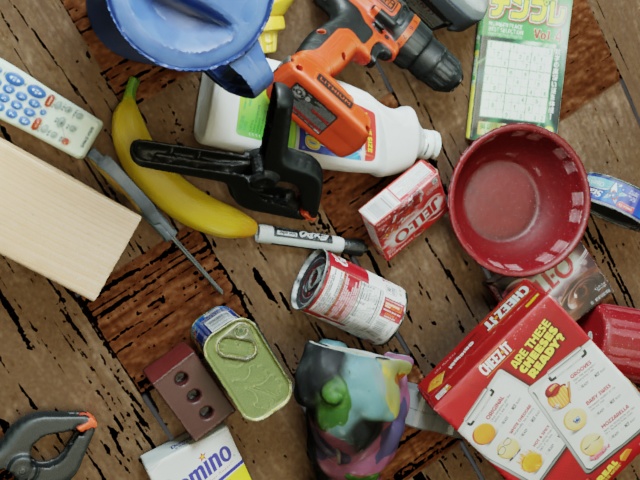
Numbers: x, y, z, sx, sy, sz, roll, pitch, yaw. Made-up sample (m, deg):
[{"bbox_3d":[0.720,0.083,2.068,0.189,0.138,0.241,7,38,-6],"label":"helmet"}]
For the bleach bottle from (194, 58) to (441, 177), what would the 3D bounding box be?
[{"bbox_3d":[0.006,-0.122,1.064,0.250,0.068,0.102,8,96,-21],"label":"bleach bottle"}]

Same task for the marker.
[{"bbox_3d":[-0.007,0.001,1.099,0.121,0.020,0.020,8,95,-19],"label":"marker"}]

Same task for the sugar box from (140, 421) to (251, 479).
[{"bbox_3d":[-0.105,0.280,1.092,0.093,0.048,0.176,-26,106,-13],"label":"sugar box"}]

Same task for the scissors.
[{"bbox_3d":[-0.163,-0.022,1.038,0.016,0.096,0.201,-44,139,-9],"label":"scissors"}]

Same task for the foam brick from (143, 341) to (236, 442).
[{"bbox_3d":[-0.130,0.149,1.062,0.053,0.051,0.078,-37,107,-10],"label":"foam brick"}]

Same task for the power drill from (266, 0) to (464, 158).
[{"bbox_3d":[0.043,-0.167,1.028,0.184,0.057,0.187,37,50,-9],"label":"power drill"}]

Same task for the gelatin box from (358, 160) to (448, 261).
[{"bbox_3d":[0.088,-0.030,1.100,0.089,0.030,0.073,-39,146,-9],"label":"gelatin box"}]

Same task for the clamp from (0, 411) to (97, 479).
[{"bbox_3d":[-0.297,0.213,1.024,0.171,0.039,0.120,-43,114,-14],"label":"clamp"}]

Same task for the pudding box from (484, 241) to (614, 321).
[{"bbox_3d":[0.251,0.052,1.174,0.113,0.039,0.090,-36,97,-12],"label":"pudding box"}]

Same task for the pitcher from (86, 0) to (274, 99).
[{"bbox_3d":[-0.127,-0.200,0.913,0.144,0.243,0.149,2,97,-18],"label":"pitcher"}]

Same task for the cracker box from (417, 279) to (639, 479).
[{"bbox_3d":[0.232,0.171,1.110,0.164,0.072,0.213,-45,109,1],"label":"cracker box"}]

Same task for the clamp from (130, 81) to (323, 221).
[{"bbox_3d":[-0.051,-0.073,1.004,0.209,0.165,0.036,30,46,-49],"label":"clamp"}]

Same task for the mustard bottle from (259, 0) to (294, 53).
[{"bbox_3d":[-0.063,-0.276,1.022,0.096,0.058,0.191,-9,101,-15],"label":"mustard bottle"}]

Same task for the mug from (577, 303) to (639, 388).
[{"bbox_3d":[0.330,0.124,1.198,0.081,0.093,0.117,11,129,-14],"label":"mug"}]

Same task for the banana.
[{"bbox_3d":[-0.141,-0.062,1.036,0.069,0.037,0.197,-41,108,-10],"label":"banana"}]

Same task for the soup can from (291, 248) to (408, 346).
[{"bbox_3d":[0.031,0.060,1.093,0.102,0.069,0.068,26,89,-20],"label":"soup can"}]

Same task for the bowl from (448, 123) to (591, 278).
[{"bbox_3d":[0.203,-0.042,1.137,0.162,0.055,0.162,0,92,-13],"label":"bowl"}]

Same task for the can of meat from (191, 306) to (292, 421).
[{"bbox_3d":[-0.080,0.119,1.057,0.057,0.084,0.102,-34,107,-11],"label":"can of meat"}]

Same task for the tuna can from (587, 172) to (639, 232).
[{"bbox_3d":[0.322,-0.041,1.165,0.086,0.086,0.034,26,88,-20],"label":"tuna can"}]

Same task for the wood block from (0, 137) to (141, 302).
[{"bbox_3d":[-0.278,-0.035,0.968,0.206,0.090,0.091,30,88,-19],"label":"wood block"}]
